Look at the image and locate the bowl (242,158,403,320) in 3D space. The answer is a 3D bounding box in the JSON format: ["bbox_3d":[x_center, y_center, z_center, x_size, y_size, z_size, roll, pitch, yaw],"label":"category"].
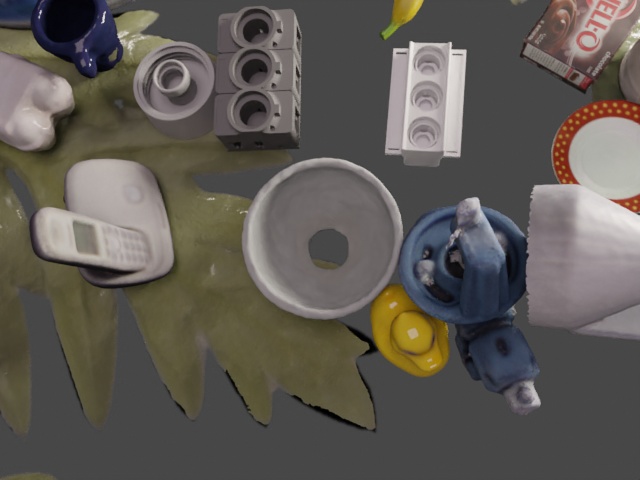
[{"bbox_3d":[0.006,0.002,0.612,0.167,0.075,0.167,-1,79,8],"label":"bowl"}]

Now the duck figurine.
[{"bbox_3d":[0.090,0.090,0.578,0.077,0.086,0.104,-32,77,1],"label":"duck figurine"}]

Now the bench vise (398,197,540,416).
[{"bbox_3d":[0.154,0.045,0.509,0.121,0.220,0.207,-39,76,-1],"label":"bench vise"}]

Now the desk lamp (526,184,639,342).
[{"bbox_3d":[0.266,0.027,0.500,0.203,0.214,0.118,5,80,9],"label":"desk lamp"}]

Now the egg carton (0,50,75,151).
[{"bbox_3d":[-0.380,-0.174,0.702,0.150,0.069,0.107,22,83,11],"label":"egg carton"}]

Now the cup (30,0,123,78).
[{"bbox_3d":[-0.274,-0.233,0.686,0.091,0.095,0.117,-22,77,3],"label":"cup"}]

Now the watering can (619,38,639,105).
[{"bbox_3d":[0.367,-0.204,0.541,0.101,0.194,0.173,-12,78,6],"label":"watering can"}]

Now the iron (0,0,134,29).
[{"bbox_3d":[-0.333,-0.349,0.692,0.258,0.141,0.118,-21,77,4],"label":"iron"}]

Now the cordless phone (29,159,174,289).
[{"bbox_3d":[-0.233,-0.027,0.594,0.094,0.185,0.147,-19,77,4],"label":"cordless phone"}]
